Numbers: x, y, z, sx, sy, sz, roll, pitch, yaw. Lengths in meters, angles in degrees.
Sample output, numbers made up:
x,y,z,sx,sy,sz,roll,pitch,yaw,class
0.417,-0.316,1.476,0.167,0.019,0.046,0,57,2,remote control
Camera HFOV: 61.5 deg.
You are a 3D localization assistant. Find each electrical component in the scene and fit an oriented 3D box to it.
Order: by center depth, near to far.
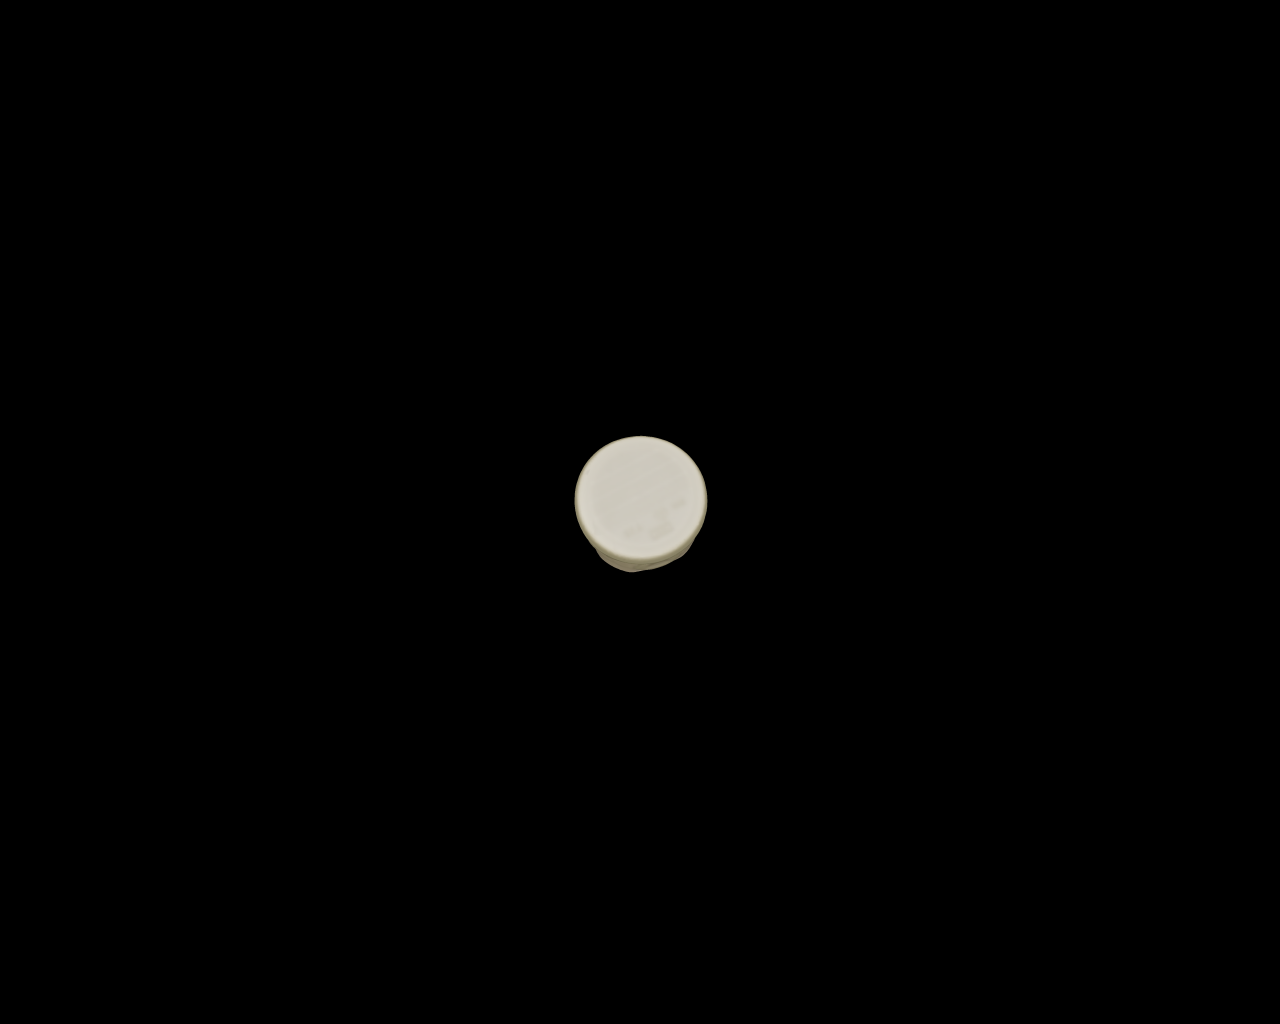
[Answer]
x,y,z,sx,sy,sz,roll,pitch,yaw,class
0.001,-0.003,0.650,0.080,0.080,0.051,0,-16,0,electrical component
